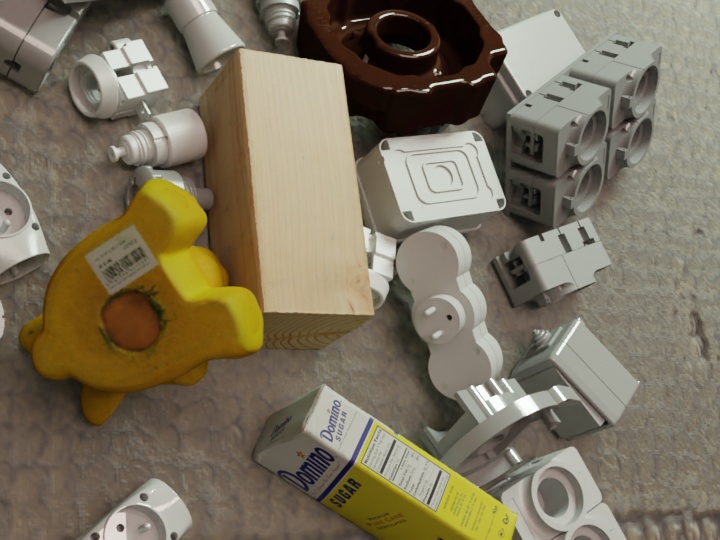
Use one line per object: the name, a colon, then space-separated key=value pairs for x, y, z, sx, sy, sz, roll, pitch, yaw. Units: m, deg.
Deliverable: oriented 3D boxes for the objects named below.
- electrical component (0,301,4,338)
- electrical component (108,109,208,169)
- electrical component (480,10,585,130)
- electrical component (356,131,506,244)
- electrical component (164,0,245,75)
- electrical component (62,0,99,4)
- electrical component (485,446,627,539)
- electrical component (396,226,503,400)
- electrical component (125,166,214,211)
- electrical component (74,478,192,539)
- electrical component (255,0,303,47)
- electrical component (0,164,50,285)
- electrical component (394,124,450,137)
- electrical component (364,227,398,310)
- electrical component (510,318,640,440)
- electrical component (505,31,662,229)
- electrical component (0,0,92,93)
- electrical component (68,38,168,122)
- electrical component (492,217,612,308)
electrical component: x=-0.267 y=0.038 z=0.679 sx=0.080 sy=0.051 sz=0.080 roll=12 pitch=64 yaw=-26
electrical component: x=-0.152 y=-0.096 z=0.811 sx=0.078 sy=0.040 sz=0.040 roll=-21 pitch=81 yaw=-35
electrical component: x=0.157 y=-0.192 z=1.022 sx=0.113 sy=0.057 sz=0.078 roll=-29 pitch=86 yaw=-36
electrical component: x=0.056 y=-0.068 z=0.910 sx=0.113 sy=0.057 sz=0.078 roll=-9 pitch=75 yaw=-33
electrical component: x=-0.127 y=-0.196 z=0.863 sx=0.044 sy=0.044 sz=0.065 roll=-32 pitch=91 yaw=-36
electrical component: x=-0.177 y=-0.269 z=0.814 sx=0.105 sy=0.060 sz=0.186 roll=55 pitch=30 yaw=1
electrical component: x=0.162 y=0.227 z=0.843 sx=0.089 sy=0.062 sz=0.150 roll=-24 pitch=83 yaw=-35
electrical component: x=0.066 y=0.036 z=0.845 sx=0.074 sy=0.052 sz=0.138 roll=-24 pitch=97 yaw=-66
electrical component: x=-0.140 y=-0.052 z=0.798 sx=0.062 sy=0.048 sz=0.048 roll=-2 pitch=70 yaw=-37
electrical component: x=-0.140 y=0.189 z=0.693 sx=0.077 sy=0.044 sz=0.079 roll=-38 pitch=91 yaw=-36
electrical component: x=-0.069 y=-0.227 z=0.916 sx=0.040 sy=0.040 sz=0.078 roll=6 pitch=67 yaw=-28
electrical component: x=-0.260 y=-0.026 z=0.715 sx=0.079 sy=0.044 sz=0.077 roll=-28 pitch=85 yaw=-35
electrical component: x=0.058 y=-0.139 z=0.950 sx=0.043 sy=0.043 sz=0.081 roll=51 pitch=54 yaw=-2
electrical component: x=0.000 y=0.000 z=0.856 sx=0.066 sy=0.048 sz=0.055 roll=20 pitch=53 yaw=-22
electrical component: x=0.175 y=0.091 z=0.908 sx=0.096 sy=0.062 sz=0.061 roll=46 pitch=54 yaw=-6
electrical component: x=0.210 y=-0.129 z=0.989 sx=0.060 sy=0.105 sz=0.186 roll=24 pitch=46 yaw=32
electrical component: x=-0.240 y=-0.187 z=0.790 sx=0.059 sy=0.054 sz=0.095 roll=30 pitch=58 yaw=-16
electrical component: x=-0.184 y=-0.141 z=0.809 sx=0.055 sy=0.048 sz=0.066 roll=-25 pitch=83 yaw=-43
electrical component: x=0.173 y=-0.003 z=0.954 sx=0.089 sy=0.050 sz=0.055 roll=-19 pitch=80 yaw=-35
